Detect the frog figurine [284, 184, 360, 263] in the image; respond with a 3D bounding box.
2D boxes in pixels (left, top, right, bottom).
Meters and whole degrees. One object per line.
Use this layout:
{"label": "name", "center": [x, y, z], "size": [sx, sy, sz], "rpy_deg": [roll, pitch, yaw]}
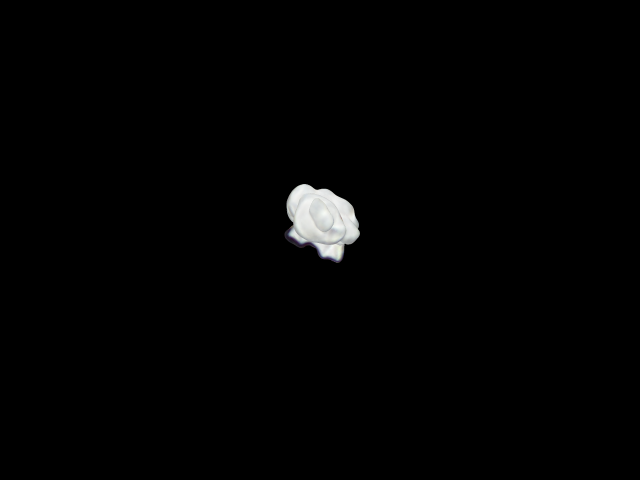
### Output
{"label": "frog figurine", "center": [0.003, -0.043, 0.850], "size": [0.124, 0.139, 0.156], "rpy_deg": [-39, -20, -17]}
